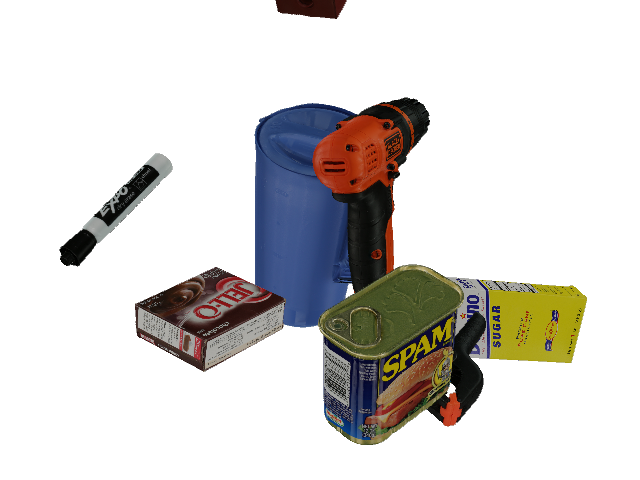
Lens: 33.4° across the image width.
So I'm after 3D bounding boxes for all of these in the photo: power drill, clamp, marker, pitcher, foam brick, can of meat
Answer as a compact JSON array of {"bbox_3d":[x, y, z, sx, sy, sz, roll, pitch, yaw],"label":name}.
[{"bbox_3d":[0.054,-0.020,0.903,0.057,0.188,0.184,0,18,27],"label":"power drill"},{"bbox_3d":[0.128,0.120,1.075,0.120,0.039,0.171,-7,35,-9],"label":"clamp"},{"bbox_3d":[-0.156,-0.023,0.814,0.020,0.020,0.121,0,40,43],"label":"marker"},{"bbox_3d":[-0.006,-0.015,1.188,0.145,0.243,0.149,3,41,-4],"label":"pitcher"},{"bbox_3d":[-0.007,-0.220,0.835,0.053,0.051,0.078,9,-36,17],"label":"foam brick"},{"bbox_3d":[0.047,0.078,0.723,0.101,0.084,0.058,-29,44,-35],"label":"can of meat"}]

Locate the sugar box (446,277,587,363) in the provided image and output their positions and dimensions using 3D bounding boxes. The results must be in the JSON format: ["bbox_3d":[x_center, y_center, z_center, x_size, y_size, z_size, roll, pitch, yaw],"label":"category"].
[{"bbox_3d":[0.232,0.099,1.314,0.176,0.093,0.048,3,18,-16],"label":"sugar box"}]

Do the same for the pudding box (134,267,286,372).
[{"bbox_3d":[-0.101,0.071,0.988,0.090,0.039,0.113,21,32,32],"label":"pudding box"}]
